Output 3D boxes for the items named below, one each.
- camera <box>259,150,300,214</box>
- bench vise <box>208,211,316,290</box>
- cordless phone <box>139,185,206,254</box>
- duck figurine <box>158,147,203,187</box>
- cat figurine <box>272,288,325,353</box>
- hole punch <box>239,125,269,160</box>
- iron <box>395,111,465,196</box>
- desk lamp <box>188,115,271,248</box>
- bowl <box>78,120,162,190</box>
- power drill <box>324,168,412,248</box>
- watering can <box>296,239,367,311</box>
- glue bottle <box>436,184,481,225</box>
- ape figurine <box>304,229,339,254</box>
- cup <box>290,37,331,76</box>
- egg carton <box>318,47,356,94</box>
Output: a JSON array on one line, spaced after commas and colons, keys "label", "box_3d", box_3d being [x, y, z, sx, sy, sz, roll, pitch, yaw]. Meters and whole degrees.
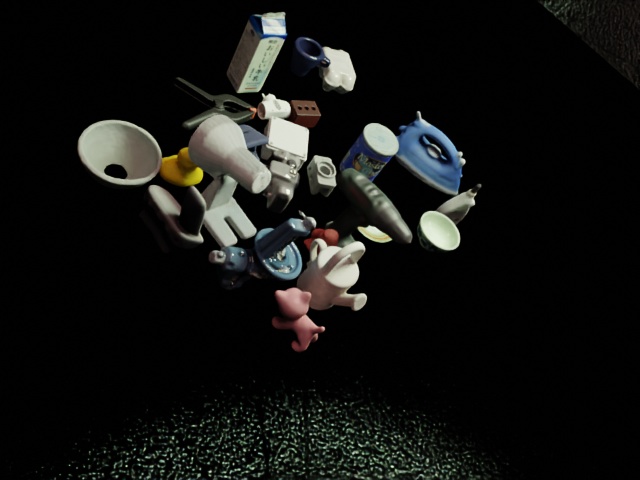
[{"label": "camera", "box_3d": [-0.121, -0.157, 1.347, 0.137, 0.100, 0.143, 20, 51, -17]}, {"label": "bench vise", "box_3d": [-0.105, 0.030, 1.146, 0.208, 0.219, 0.121, -21, 70, -38]}, {"label": "cordless phone", "box_3d": [-0.280, -0.070, 1.139, 0.094, 0.184, 0.147, -32, 78, -40]}, {"label": "duck figurine", "box_3d": [-0.302, -0.170, 1.262, 0.105, 0.086, 0.077, 6, 56, -26]}, {"label": "cat figurine", "box_3d": [-0.043, 0.152, 1.166, 0.128, 0.117, 0.067, 45, 48, 5]}, {"label": "hole punch", "box_3d": [-0.193, -0.235, 1.365, 0.109, 0.091, 0.101, -25, 73, -39]}, {"label": "iron", "box_3d": [0.331, -0.249, 1.642, 0.258, 0.141, 0.119, 39, 48, -1]}, {"label": "desk lamp", "box_3d": [-0.192, -0.126, 1.209, 0.118, 0.213, 0.203, -30, 76, -40]}, {"label": "bowl", "box_3d": [-0.421, -0.165, 1.197, 0.168, 0.074, 0.167, 15, 52, -20]}, {"label": "power drill", "box_3d": [0.096, -0.040, 1.318, 0.076, 0.208, 0.229, -21, 71, -38]}, {"label": "watering can", "box_3d": [0.037, 0.070, 1.218, 0.173, 0.193, 0.101, 43, 48, 3]}, {"label": "glue bottle", "box_3d": [0.378, -0.097, 1.543, 0.078, 0.173, 0.037, 7, 56, -26]}, {"label": "ape figurine", "box_3d": [0.012, 0.005, 1.317, 0.076, 0.092, 0.078, 22, 50, -15]}, {"label": "cup", "box_3d": [-0.035, -0.513, 1.646, 0.118, 0.094, 0.092, 27, 49, -11]}, {"label": "egg carton", "box_3d": [0.045, -0.506, 1.704, 0.107, 0.069, 0.150, 2, 58, -29]}]
